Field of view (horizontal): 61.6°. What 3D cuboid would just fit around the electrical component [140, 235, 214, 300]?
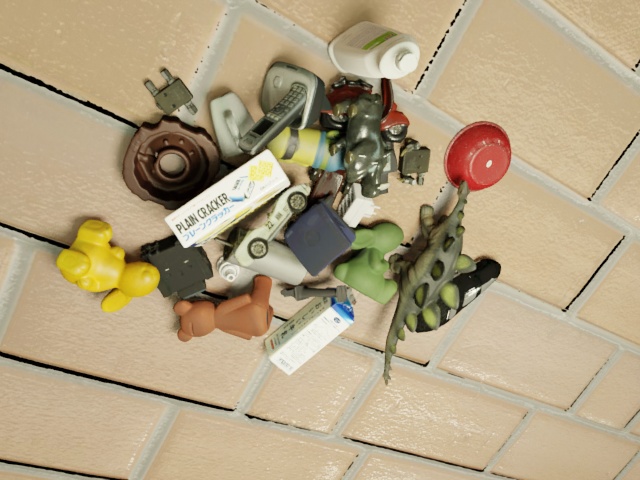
[{"bbox_3d":[-0.284,0.054,1.095,0.115,0.058,0.134,-24,119,-1],"label":"electrical component"}]

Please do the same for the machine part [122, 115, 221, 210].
[{"bbox_3d":[-0.276,-0.142,1.000,0.179,0.056,0.179,-6,117,-11],"label":"machine part"}]

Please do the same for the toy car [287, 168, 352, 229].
[{"bbox_3d":[-0.003,-0.069,1.115,0.089,0.053,0.202,23,108,-3],"label":"toy car"}]

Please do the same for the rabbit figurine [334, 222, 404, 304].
[{"bbox_3d":[0.108,0.029,1.179,0.159,0.121,0.170,32,85,-20],"label":"rabbit figurine"}]

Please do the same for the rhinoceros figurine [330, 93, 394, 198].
[{"bbox_3d":[0.080,-0.170,0.980,0.112,0.073,0.190,-13,108,-29],"label":"rhinoceros figurine"}]

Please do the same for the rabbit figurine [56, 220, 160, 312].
[{"bbox_3d":[-0.392,0.068,1.020,0.173,0.122,0.162,16,131,-4],"label":"rabbit figurine"}]

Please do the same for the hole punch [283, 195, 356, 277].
[{"bbox_3d":[-0.002,-0.003,1.065,0.142,0.092,0.115,-42,98,20],"label":"hole punch"}]

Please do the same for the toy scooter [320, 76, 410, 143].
[{"bbox_3d":[0.090,-0.266,1.029,0.184,0.075,0.135,9,98,-11],"label":"toy scooter"}]

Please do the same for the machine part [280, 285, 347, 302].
[{"bbox_3d":[-0.011,0.115,1.166,0.139,0.084,0.039,-1,80,16],"label":"machine part"}]

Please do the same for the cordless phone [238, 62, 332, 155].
[{"bbox_3d":[-0.085,-0.222,0.946,0.184,0.147,0.088,-44,136,-13],"label":"cordless phone"}]

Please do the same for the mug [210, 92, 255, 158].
[{"bbox_3d":[-0.161,-0.210,0.975,0.081,0.110,0.107,-22,106,5],"label":"mug"}]

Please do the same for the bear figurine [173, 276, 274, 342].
[{"bbox_3d":[-0.204,0.154,1.150,0.196,0.132,0.120,-1,119,5],"label":"bear figurine"}]

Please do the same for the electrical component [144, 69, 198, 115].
[{"bbox_3d":[-0.265,-0.256,0.965,0.063,0.021,0.094,-35,120,4],"label":"electrical component"}]

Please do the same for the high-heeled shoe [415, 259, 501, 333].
[{"bbox_3d":[0.338,0.137,1.322,0.145,0.086,0.248,-6,144,-48],"label":"high-heeled shoe"}]

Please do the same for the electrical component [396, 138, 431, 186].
[{"bbox_3d":[0.195,-0.161,1.128,0.078,0.045,0.102,2,115,-15],"label":"electrical component"}]

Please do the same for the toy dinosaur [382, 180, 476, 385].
[{"bbox_3d":[0.226,0.091,1.175,0.105,0.199,0.470,16,109,-17],"label":"toy dinosaur"}]

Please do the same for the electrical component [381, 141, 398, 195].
[{"bbox_3d":[0.121,-0.156,1.108,0.075,0.048,0.119,-14,119,-8],"label":"electrical component"}]

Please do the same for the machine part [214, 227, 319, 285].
[{"bbox_3d":[-0.111,0.035,1.122,0.243,0.079,0.079,20,109,-25],"label":"machine part"}]

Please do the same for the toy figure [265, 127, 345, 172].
[{"bbox_3d":[-0.015,-0.178,1.023,0.180,0.089,0.082,15,86,-5],"label":"toy figure"}]

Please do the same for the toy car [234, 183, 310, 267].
[{"bbox_3d":[-0.090,-0.032,1.034,0.056,0.073,0.201,39,85,-5],"label":"toy car"}]
